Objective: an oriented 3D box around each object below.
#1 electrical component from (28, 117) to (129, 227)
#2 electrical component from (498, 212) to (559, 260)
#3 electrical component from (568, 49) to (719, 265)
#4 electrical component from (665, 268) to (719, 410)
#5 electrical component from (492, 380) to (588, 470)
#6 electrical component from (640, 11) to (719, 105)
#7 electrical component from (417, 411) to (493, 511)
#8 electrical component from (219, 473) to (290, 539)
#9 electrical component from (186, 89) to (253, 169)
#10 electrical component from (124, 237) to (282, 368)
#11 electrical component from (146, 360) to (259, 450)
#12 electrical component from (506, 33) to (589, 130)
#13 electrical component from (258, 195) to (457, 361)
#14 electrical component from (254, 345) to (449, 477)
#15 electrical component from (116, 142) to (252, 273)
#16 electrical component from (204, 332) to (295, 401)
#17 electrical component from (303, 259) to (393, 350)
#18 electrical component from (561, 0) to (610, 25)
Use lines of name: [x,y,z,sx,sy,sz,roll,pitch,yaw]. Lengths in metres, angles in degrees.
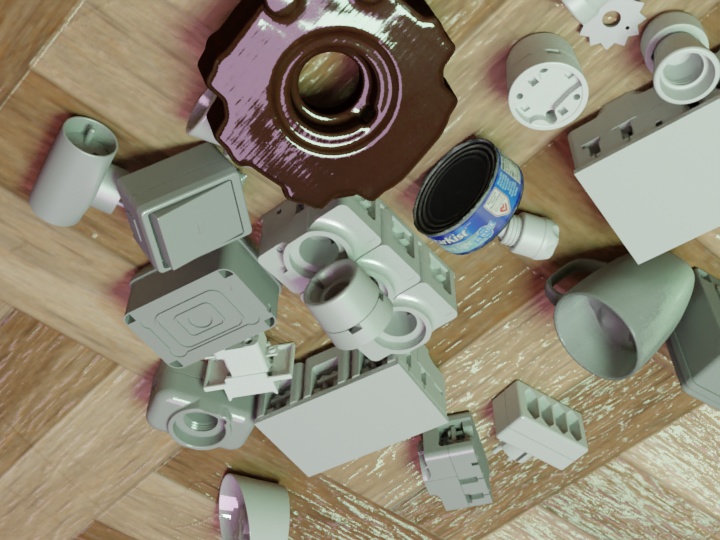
electrical component: [-0.203,-0.068,0.826,0.079,0.044,0.077,24,127,-19]
electrical component: [0.127,-0.030,0.863,0.061,0.035,0.035,16,130,-10]
electrical component: [0.260,-0.096,0.787,0.186,0.060,0.105,-28,126,23]
electrical component: [0.313,0.068,0.899,0.109,0.108,0.056,26,124,-21]
electrical component: [0.158,0.157,1.019,0.083,0.047,0.075,29,126,-23]
electrical component: [0.221,-0.148,0.745,0.045,0.055,0.045,0,131,0]
electrical component: [0.091,0.187,1.044,0.056,0.050,0.089,-13,130,11]
electrical component: [-0.108,0.257,1.079,0.064,0.099,0.099,10,131,-17]
electrical component: [-0.093,-0.106,0.791,0.055,0.045,0.045,31,125,-24]
electrical component: [-0.130,0.023,0.896,0.113,0.057,0.078,-24,127,20]
electrical component: [-0.144,0.124,0.984,0.095,0.059,0.053,19,129,-16]
electrical component: [0.131,-0.135,0.762,0.055,0.047,0.055,0,131,0]
electrical component: [0.000,0.000,0.872,0.089,0.061,0.150,-31,124,25]
electrical component: [-0.007,0.115,0.974,0.150,0.061,0.089,-25,126,21]
electrical component: [-0.125,-0.049,0.814,0.096,0.061,0.061,-25,134,-18]
electrical component: [-0.101,0.077,0.954,0.081,0.042,0.063,-10,129,9]
electrical component: [-0.010,0.025,0.816,0.055,0.055,0.047,-25,123,21]
electrical component: [0.156,-0.193,0.717,0.046,0.040,0.040,-37,122,22]
